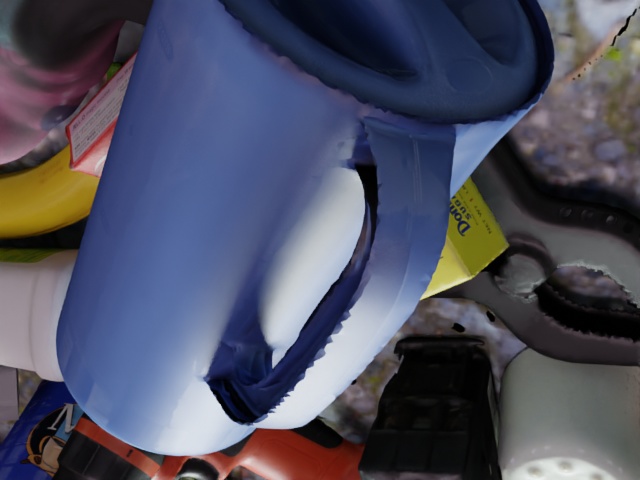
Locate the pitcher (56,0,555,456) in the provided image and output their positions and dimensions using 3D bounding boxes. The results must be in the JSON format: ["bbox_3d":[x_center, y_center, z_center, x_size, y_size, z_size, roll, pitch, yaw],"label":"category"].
[{"bbox_3d":[-0.025,-0.008,0.415,0.145,0.149,0.243,40,134,8],"label":"pitcher"}]

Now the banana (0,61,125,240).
[{"bbox_3d":[-0.169,-0.035,0.597,0.198,0.037,0.069,-18,89,25],"label":"banana"}]

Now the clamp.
[{"bbox_3d":[0.095,0.013,0.543,0.210,0.036,0.165,32,131,-2],"label":"clamp"}]

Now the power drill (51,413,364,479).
[{"bbox_3d":[-0.054,0.142,0.614,0.187,0.184,0.057,38,163,-20],"label":"power drill"}]

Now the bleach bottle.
[{"bbox_3d":[-0.241,0.029,0.626,0.251,0.102,0.068,5,97,15],"label":"bleach bottle"}]

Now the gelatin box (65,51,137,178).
[{"bbox_3d":[-0.071,-0.058,0.524,0.073,0.030,0.089,18,135,-41],"label":"gelatin box"}]

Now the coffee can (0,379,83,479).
[{"bbox_3d":[-0.162,0.161,0.672,0.103,0.140,0.103,9,128,11],"label":"coffee can"}]

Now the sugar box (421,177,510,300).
[{"bbox_3d":[-0.004,0.001,0.527,0.177,0.048,0.093,-29,93,42],"label":"sugar box"}]
